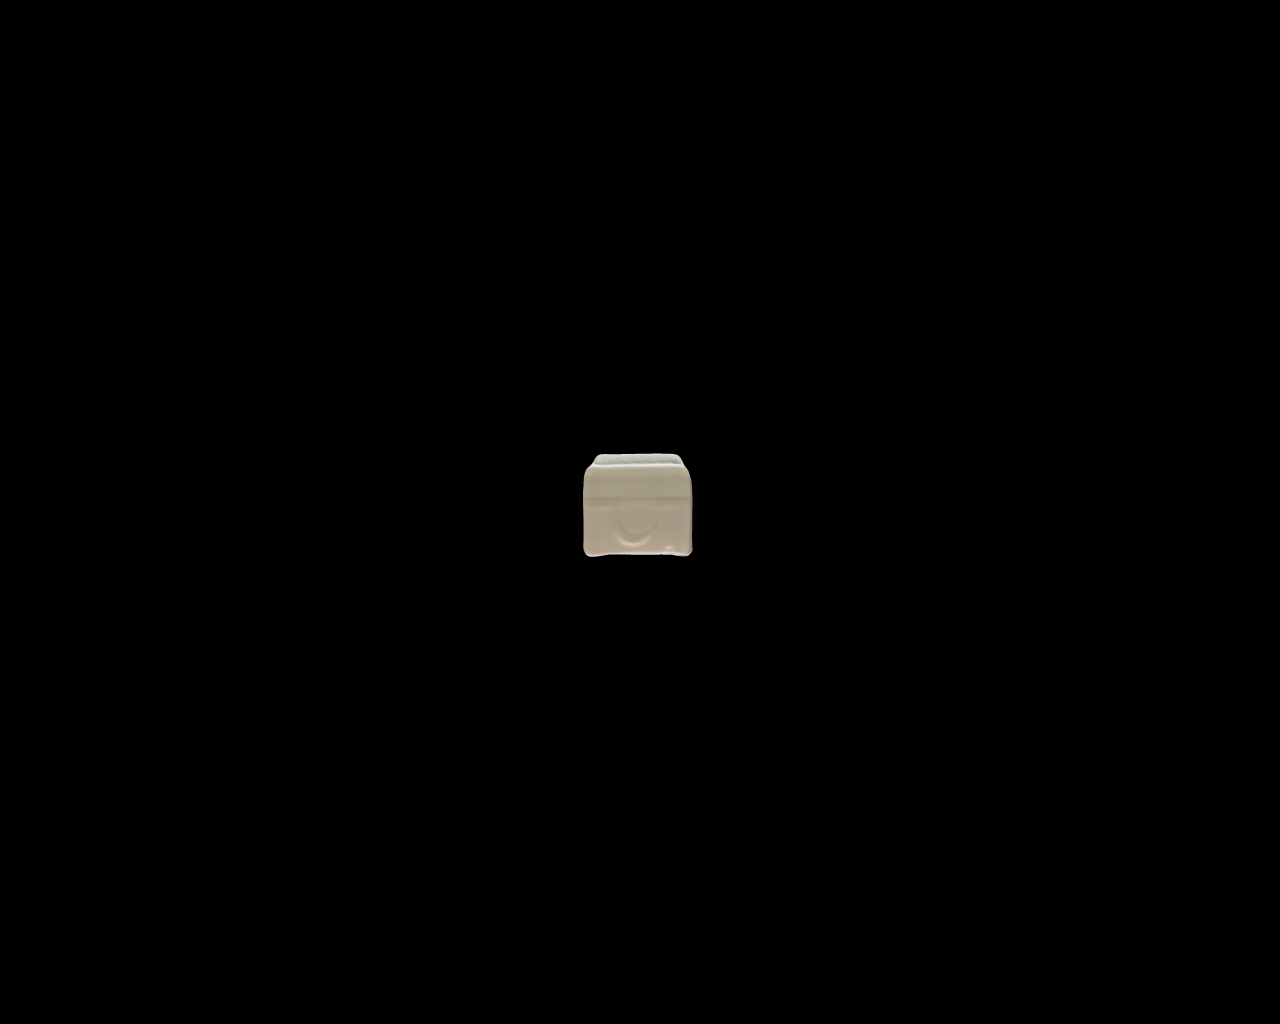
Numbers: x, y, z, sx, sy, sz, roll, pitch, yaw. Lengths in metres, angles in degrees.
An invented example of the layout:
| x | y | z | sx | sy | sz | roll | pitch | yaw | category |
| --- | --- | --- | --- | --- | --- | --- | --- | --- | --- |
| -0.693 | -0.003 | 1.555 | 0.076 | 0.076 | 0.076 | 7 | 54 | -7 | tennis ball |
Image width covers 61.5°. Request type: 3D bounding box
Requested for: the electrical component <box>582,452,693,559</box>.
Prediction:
| x | y | z | sx | sy | sz | roll | pitch | yaw | category |
| --- | --- | --- | --- | --- | --- | --- | --- | --- | --- |
| 0.001 | -0.003 | 0.650 | 0.062 | 0.061 | 0.096 | 0 | -2 | 4 | electrical component |
